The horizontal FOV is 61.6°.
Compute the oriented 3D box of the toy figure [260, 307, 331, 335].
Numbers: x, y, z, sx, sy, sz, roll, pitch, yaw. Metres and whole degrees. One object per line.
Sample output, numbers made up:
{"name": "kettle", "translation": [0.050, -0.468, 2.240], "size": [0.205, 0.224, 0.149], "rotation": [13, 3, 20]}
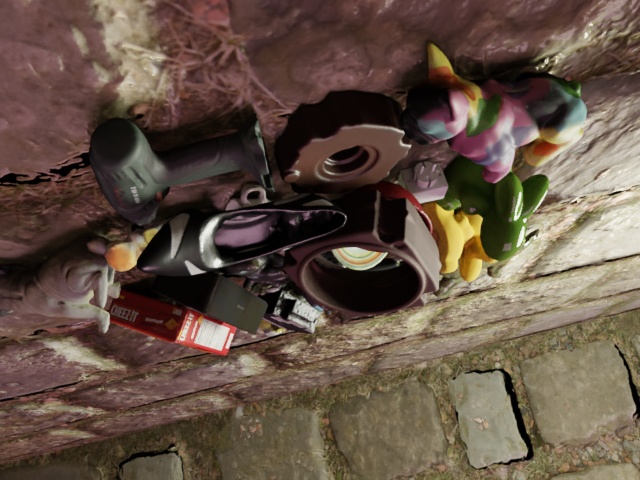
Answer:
{"name": "toy figure", "translation": [-0.067, 0.170, 1.285], "size": [0.180, 0.089, 0.082], "rotation": [-17, 163, -14]}

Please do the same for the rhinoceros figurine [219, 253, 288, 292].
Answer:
{"name": "rhinoceros figurine", "translation": [-0.114, 0.049, 0.983], "size": [0.112, 0.073, 0.190], "rotation": [-26, 154, 24]}

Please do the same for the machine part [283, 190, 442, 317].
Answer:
{"name": "machine part", "translation": [0.063, 0.030, 0.797], "size": [0.201, 0.087, 0.201], "rotation": [-14, 136, 27]}

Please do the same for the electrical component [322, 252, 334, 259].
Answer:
{"name": "electrical component", "translation": [-0.002, -0.003, 0.926], "size": [0.119, 0.075, 0.047], "rotation": [-9, 156, -23]}

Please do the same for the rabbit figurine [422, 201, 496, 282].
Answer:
{"name": "rabbit figurine", "translation": [0.261, -0.011, 0.997], "size": [0.173, 0.162, 0.122], "rotation": [-17, 153, -44]}

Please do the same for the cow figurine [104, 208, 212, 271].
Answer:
{"name": "cow figurine", "translation": [-0.225, -0.006, 0.789], "size": [0.167, 0.098, 0.068], "rotation": [-10, 116, -6]}

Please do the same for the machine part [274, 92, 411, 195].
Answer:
{"name": "machine part", "translation": [0.030, -0.118, 0.701], "size": [0.179, 0.056, 0.179], "rotation": [-13, 157, -6]}

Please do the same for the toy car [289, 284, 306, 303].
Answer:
{"name": "toy car", "translation": [0.023, 0.098, 1.197], "size": [0.202, 0.056, 0.073], "rotation": [-23, 156, 22]}

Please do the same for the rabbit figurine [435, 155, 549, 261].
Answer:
{"name": "rabbit figurine", "translation": [0.282, -0.057, 0.840], "size": [0.121, 0.170, 0.159], "rotation": [-3, 156, -25]}

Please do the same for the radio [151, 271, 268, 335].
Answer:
{"name": "radio", "translation": [-0.197, 0.105, 0.990], "size": [0.131, 0.073, 0.229], "rotation": [18, 166, 21]}

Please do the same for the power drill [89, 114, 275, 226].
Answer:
{"name": "power drill", "translation": [-0.162, -0.082, 0.656], "size": [0.207, 0.086, 0.232], "rotation": [-6, 164, -2]}

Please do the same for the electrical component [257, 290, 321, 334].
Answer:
{"name": "electrical component", "translation": [-0.067, 0.156, 1.159], "size": [0.115, 0.058, 0.134], "rotation": [30, 158, -29]}

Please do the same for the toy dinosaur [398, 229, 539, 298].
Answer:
{"name": "toy dinosaur", "translation": [0.298, 0.032, 1.157], "size": [0.471, 0.105, 0.198], "rotation": [-16, 152, -19]}

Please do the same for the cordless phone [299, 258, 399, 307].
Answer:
{"name": "cordless phone", "translation": [0.045, 0.049, 1.006], "size": [0.184, 0.088, 0.147], "rotation": [-13, -164, -8]}

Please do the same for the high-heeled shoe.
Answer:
{"name": "high-heeled shoe", "translation": [-0.084, 0.000, 0.654], "size": [0.145, 0.086, 0.249], "rotation": [11, -151, 35]}

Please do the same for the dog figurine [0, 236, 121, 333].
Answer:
{"name": "dog figurine", "translation": [-0.407, 0.050, 0.804], "size": [0.191, 0.121, 0.172], "rotation": [10, 118, -11]}

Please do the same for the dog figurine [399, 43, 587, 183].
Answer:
{"name": "dog figurine", "translation": [0.204, -0.161, 0.642], "size": [0.192, 0.108, 0.219], "rotation": [-25, 152, 27]}

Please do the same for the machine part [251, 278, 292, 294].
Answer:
{"name": "machine part", "translation": [-0.076, 0.074, 1.110], "size": [0.139, 0.039, 0.084], "rotation": [-18, 163, 5]}
